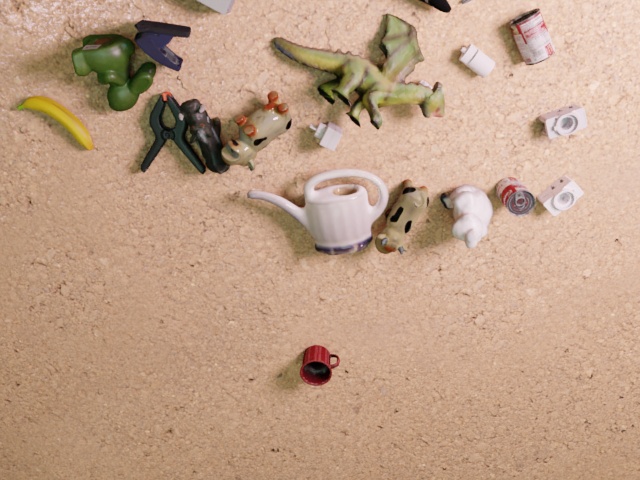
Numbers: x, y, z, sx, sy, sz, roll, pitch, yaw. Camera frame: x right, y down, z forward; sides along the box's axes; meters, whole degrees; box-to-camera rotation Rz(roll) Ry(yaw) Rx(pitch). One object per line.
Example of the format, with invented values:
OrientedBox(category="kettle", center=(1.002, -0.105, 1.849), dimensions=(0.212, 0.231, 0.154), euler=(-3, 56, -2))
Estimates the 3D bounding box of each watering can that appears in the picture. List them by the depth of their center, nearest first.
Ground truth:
OrientedBox(category="watering can", center=(0.004, -0.066, 1.304), dimensions=(0.347, 0.106, 0.220), euler=(-8, 114, 5))

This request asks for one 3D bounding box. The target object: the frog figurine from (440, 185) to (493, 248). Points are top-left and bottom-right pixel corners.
OrientedBox(category="frog figurine", center=(0.372, -0.059, 1.266), dimensions=(0.122, 0.162, 0.135), euler=(-19, 112, 9))

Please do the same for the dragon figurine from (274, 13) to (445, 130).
OrientedBox(category="dragon figurine", center=(0.115, -0.402, 1.173), dimensions=(0.410, 0.122, 0.243), euler=(42, 91, -1))
